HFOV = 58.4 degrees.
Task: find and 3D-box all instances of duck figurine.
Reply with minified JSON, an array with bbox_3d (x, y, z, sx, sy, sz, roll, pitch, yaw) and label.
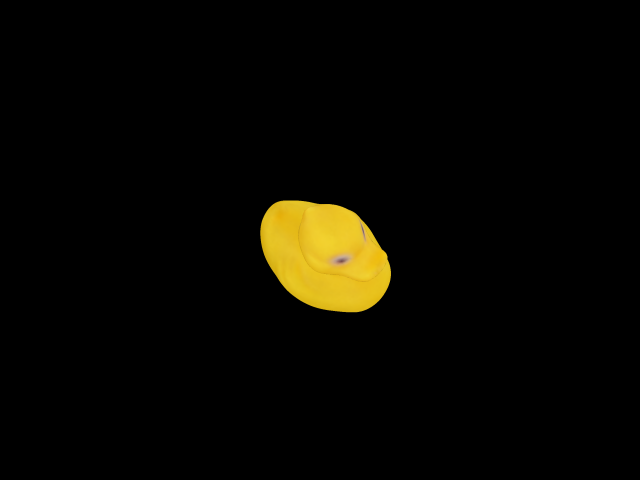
[{"bbox_3d":[0.004,0.001,0.400,0.104,0.086,0.077,33,74,11],"label":"duck figurine"}]
